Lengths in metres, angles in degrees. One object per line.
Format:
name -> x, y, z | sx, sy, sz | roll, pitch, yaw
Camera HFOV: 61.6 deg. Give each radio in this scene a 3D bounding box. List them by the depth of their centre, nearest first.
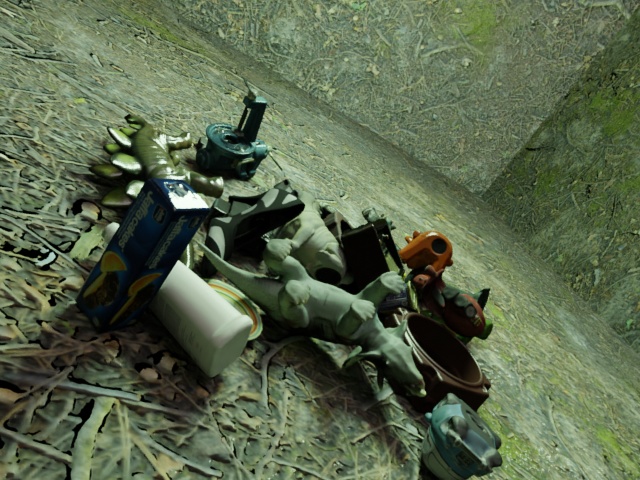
radio -> 0.111, 0.029, 1.081 | 0.229, 0.073, 0.131 | -18, 89, -77

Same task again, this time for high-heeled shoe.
high-heeled shoe -> -0.110, -0.009, 0.920 | 0.145, 0.086, 0.249 | 11, 42, -1

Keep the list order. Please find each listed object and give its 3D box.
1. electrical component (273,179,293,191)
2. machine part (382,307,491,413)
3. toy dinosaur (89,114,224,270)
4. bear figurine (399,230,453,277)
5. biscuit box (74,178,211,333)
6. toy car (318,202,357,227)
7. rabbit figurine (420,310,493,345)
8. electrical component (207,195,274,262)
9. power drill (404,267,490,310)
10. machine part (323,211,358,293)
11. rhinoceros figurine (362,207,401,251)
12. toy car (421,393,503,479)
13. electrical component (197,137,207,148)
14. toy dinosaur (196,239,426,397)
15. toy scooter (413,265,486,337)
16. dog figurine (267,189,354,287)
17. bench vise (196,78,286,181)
electrical component -> -0.096, -0.081, 1.213 | 0.074, 0.048, 0.119 | 60, 31, -11
machine part -> 0.209, 0.229, 1.012 | 0.201, 0.087, 0.201 | 25, 22, -31
toy dinosaur -> -0.279, -0.090, 0.932 | 0.198, 0.105, 0.472 | 3, 40, -44
bear figurine -> 0.247, 0.041, 1.325 | 0.120, 0.132, 0.196 | 44, -13, -1
biscuit box -> -0.212, 0.019, 0.636 | 0.059, 0.202, 0.063 | 46, 24, 21
toy car -> 0.059, -0.016, 1.328 | 0.202, 0.073, 0.056 | 37, 24, 2
rabbit figurine -> 0.300, 0.199, 1.232 | 0.159, 0.121, 0.170 | 36, 1, 22
electrical component -> -0.154, -0.028, 1.044 | 0.134, 0.058, 0.115 | 30, 19, -17
power drill -> 0.325, 0.120, 1.381 | 0.208, 0.086, 0.232 | 28, 21, 25
machine part -> 0.054, 0.029, 1.158 | 0.179, 0.056, 0.179 | 54, 19, -28
rhinoceros figurine -> 0.152, -0.006, 1.404 | 0.073, 0.112, 0.190 | 17, 35, -36
toy car -> 0.203, 0.308, 0.800 | 0.109, 0.103, 0.161 | 42, 10, 7
electrical component -> -0.275, -0.228, 1.340 | 0.063, 0.021, 0.094 | 28, 21, -22
toy dinosaur -> -0.006, 0.113, 0.865 | 0.405, 0.192, 0.131 | 22, 47, 4
toy scooter -> 0.260, 0.116, 1.099 | 0.184, 0.075, 0.135 | 40, -17, 34
dog figurine -> -0.002, -0.006, 1.055 | 0.172, 0.121, 0.191 | 32, 43, -13
bench vise -> -0.174, -0.242, 1.250 | 0.223, 0.240, 0.129 | -7, 48, -39
